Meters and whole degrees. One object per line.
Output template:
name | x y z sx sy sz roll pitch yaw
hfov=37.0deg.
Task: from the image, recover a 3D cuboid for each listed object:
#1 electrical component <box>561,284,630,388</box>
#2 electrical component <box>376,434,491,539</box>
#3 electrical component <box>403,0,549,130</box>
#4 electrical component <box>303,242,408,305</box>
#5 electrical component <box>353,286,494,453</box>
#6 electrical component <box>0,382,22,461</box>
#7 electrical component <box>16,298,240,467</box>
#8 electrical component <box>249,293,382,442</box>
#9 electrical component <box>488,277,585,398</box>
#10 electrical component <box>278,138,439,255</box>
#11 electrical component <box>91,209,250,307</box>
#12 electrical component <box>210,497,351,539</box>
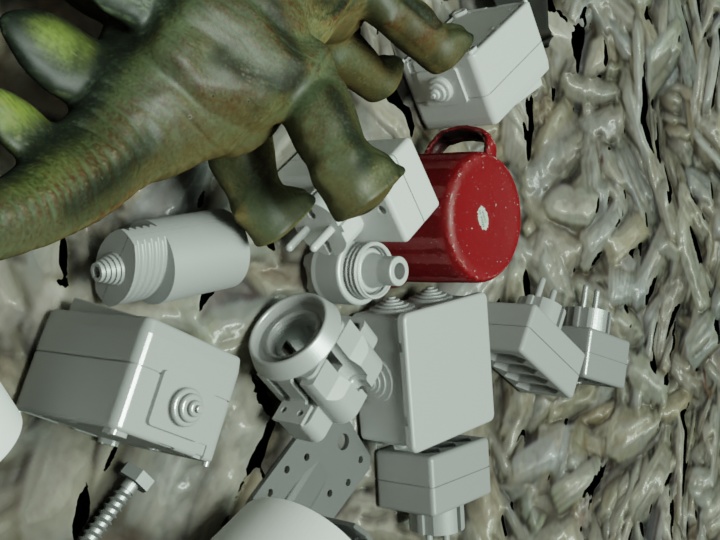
electrical component | 0.181 0.051 0.862 0.066 0.047 0.076 19 78 -47
electrical component | 0.051 0.153 0.719 0.066 0.047 0.076 -7 95 -49
electrical component | 0.077 -0.132 0.727 0.096 0.062 0.061 -47 124 -37
electrical component | 0.000 0.000 0.646 0.043 0.062 0.043 -2 93 -48
electrical component | 0.041 0.063 0.704 0.100 0.048 0.099 -12 101 -47
electrical component | -0.177 0.060 0.456 0.055 0.055 0.047 -51 130 -34
electrical component | -0.104 0.051 0.505 0.062 0.096 0.061 32 68 -45
electrical component | -0.028 0.051 0.621 0.057 0.058 0.078 54 54 -38
electrical component | 0.131 0.043 0.806 0.083 0.047 0.075 41 62 -41
electrical component | -0.013 -0.034 0.613 0.075 0.083 0.047 -49 125 -35
electrical component | -0.100 -0.005 0.547 0.081 0.043 0.043 -13 101 -47
electrical component | -0.043 0.173 0.580 0.064 0.099 0.099 -49 126 -43
